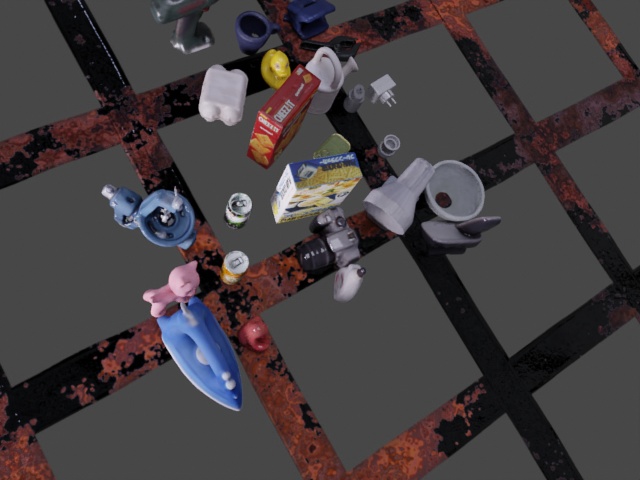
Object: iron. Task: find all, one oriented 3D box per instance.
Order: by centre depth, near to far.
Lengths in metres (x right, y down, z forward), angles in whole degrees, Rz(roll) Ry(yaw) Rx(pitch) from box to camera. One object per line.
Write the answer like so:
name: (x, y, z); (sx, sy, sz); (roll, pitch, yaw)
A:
iron: (-0.224, 0.237, 1.171); (0.119, 0.141, 0.258); (-33, 84, -23)

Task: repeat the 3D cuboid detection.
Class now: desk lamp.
desk lamp: (0.182, -0.099, 1.359); (0.118, 0.213, 0.203); (39, 67, -1)

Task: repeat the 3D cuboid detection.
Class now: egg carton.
egg carton: (-0.235, -0.355, 1.399); (0.107, 0.069, 0.150); (9, 70, -13)

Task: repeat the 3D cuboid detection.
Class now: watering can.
watering can: (0.013, -0.407, 1.420); (0.101, 0.194, 0.173); (41, 67, 0)

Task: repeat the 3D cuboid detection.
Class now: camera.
camera: (0.012, 0.005, 1.337); (0.137, 0.100, 0.143); (-21, 79, -21)

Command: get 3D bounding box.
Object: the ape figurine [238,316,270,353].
ape figurine: (-0.136, 0.200, 1.235); (0.076, 0.092, 0.078); (9, 70, -13)

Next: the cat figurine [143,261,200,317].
cat figurine: (-0.305, 0.100, 1.204); (0.128, 0.117, 0.067); (-31, 83, -22)

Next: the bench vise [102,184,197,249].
bench vise: (-0.354, -0.057, 1.186); (0.208, 0.219, 0.121); (10, 70, -13)

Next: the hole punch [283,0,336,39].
hole punch: (-0.029, -0.611, 1.530); (0.109, 0.091, 0.101); (-34, 84, -23)

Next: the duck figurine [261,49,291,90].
duck figurine: (-0.107, -0.447, 1.457); (0.078, 0.086, 0.104); (-13, 77, -20)

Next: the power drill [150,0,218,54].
power drill: (-0.292, -0.548, 1.369); (0.230, 0.208, 0.075); (-29, 82, -22)

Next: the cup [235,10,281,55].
cup: (-0.163, -0.520, 1.460); (0.118, 0.095, 0.091); (-11, 76, -19)

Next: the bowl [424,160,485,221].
bowl: (0.336, -0.118, 1.485); (0.168, 0.074, 0.167); (5, 71, -15)

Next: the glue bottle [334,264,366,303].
glue bottle: (0.071, 0.088, 1.288); (0.037, 0.173, 0.078); (6, 71, -14)

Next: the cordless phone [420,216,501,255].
cordless phone: (0.342, -0.030, 1.398); (0.148, 0.185, 0.094); (-6, 74, -18)
